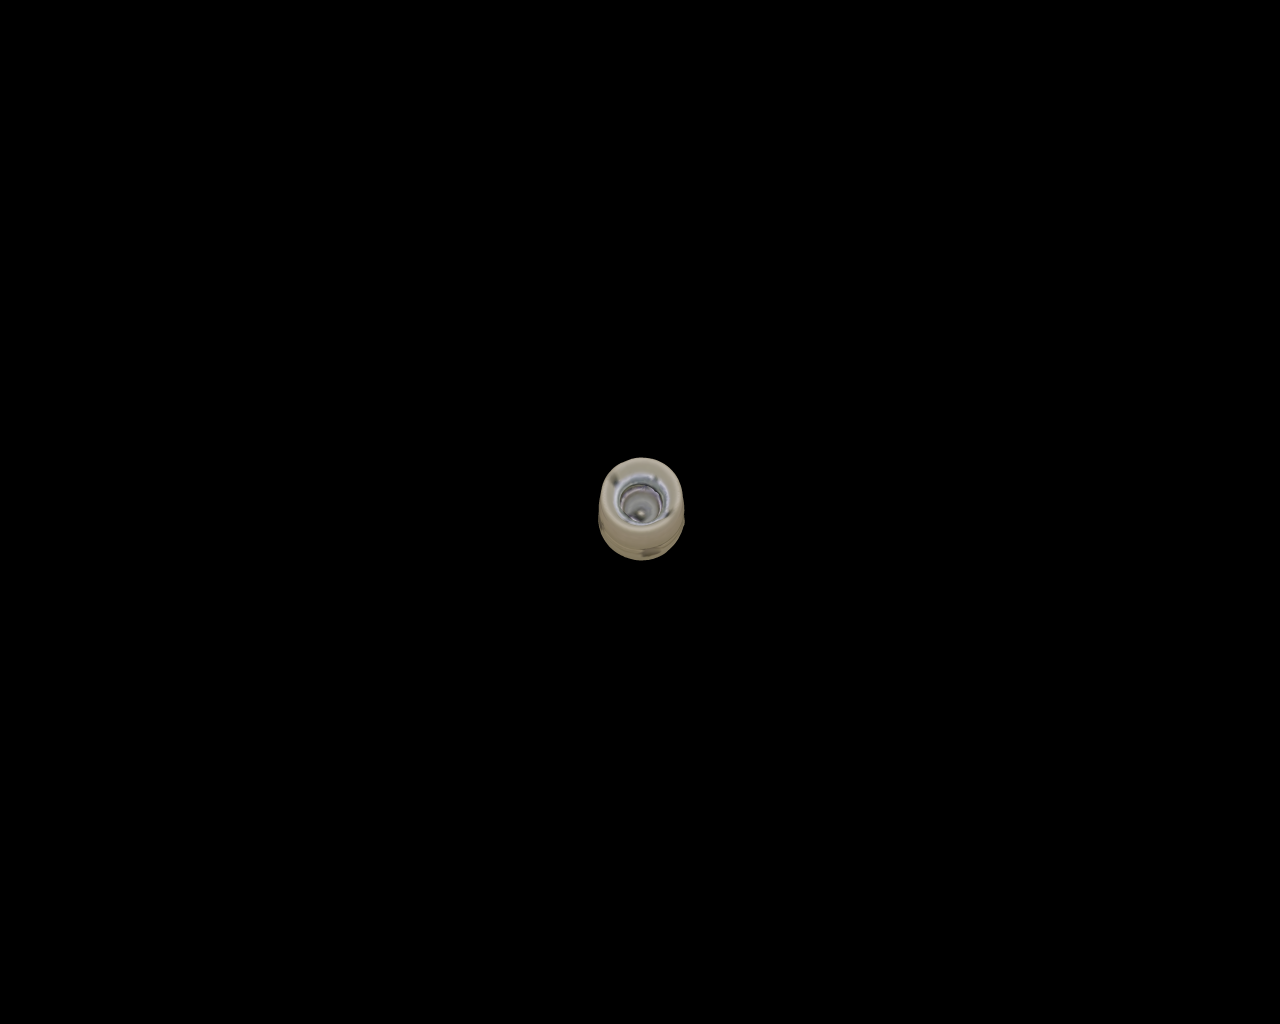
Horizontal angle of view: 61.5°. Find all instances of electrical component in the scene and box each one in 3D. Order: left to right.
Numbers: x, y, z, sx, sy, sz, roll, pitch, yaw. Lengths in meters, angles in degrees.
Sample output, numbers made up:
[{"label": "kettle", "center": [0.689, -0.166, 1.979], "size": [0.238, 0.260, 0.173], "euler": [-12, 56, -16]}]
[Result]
[{"label": "electrical component", "center": [0.001, -0.003, 0.650], "size": [0.055, 0.055, 0.047], "euler": [0, -21, 0]}]
